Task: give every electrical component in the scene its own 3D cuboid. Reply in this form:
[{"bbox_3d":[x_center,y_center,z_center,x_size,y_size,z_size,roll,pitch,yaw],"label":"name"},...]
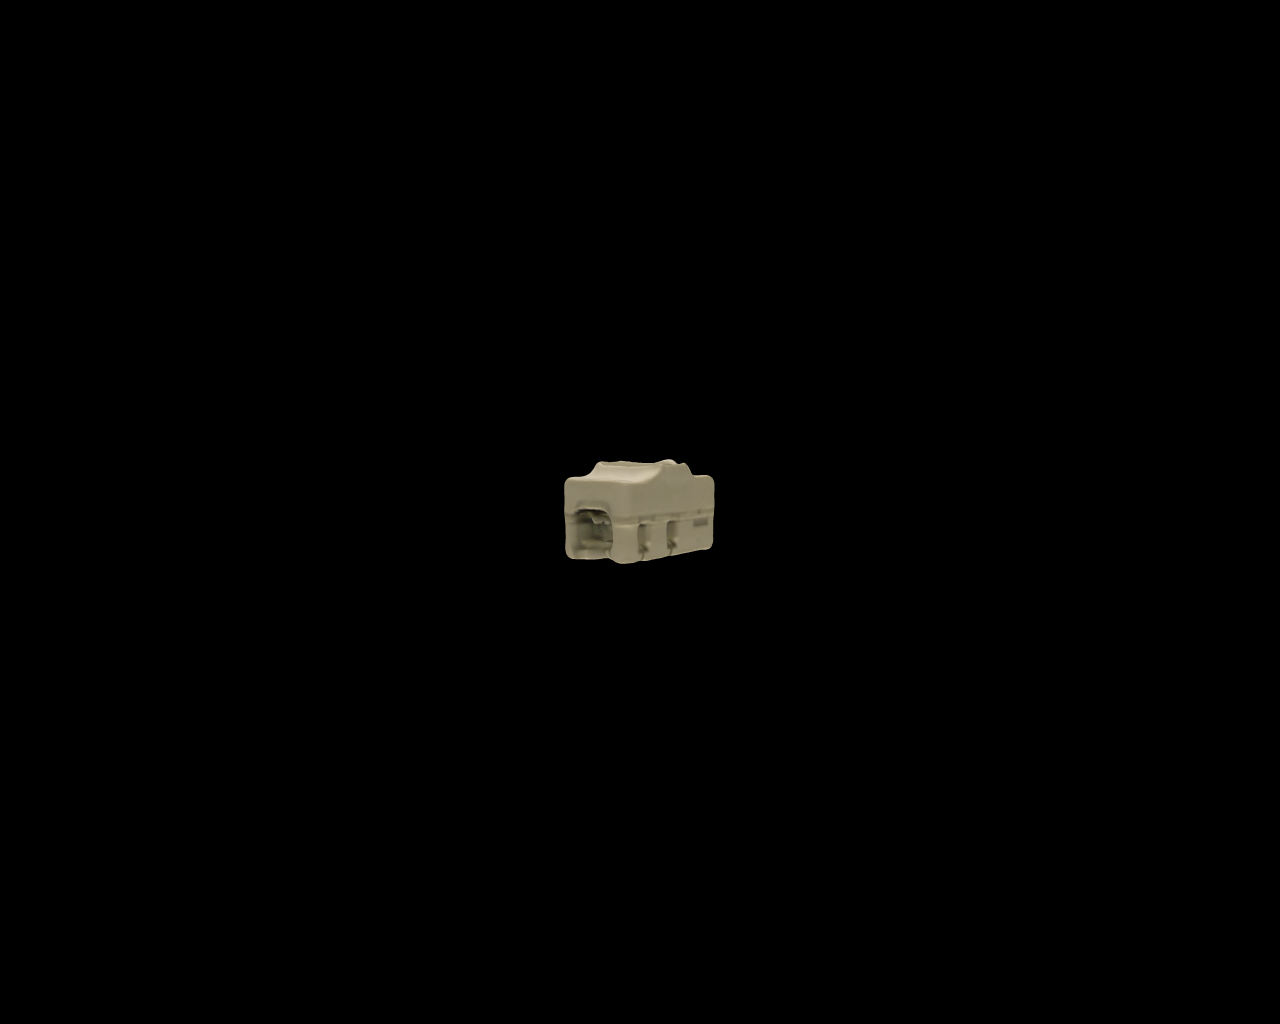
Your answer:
[{"bbox_3d":[0.001,-0.003,0.650,0.050,0.055,0.089,4,6,39],"label":"electrical component"}]
